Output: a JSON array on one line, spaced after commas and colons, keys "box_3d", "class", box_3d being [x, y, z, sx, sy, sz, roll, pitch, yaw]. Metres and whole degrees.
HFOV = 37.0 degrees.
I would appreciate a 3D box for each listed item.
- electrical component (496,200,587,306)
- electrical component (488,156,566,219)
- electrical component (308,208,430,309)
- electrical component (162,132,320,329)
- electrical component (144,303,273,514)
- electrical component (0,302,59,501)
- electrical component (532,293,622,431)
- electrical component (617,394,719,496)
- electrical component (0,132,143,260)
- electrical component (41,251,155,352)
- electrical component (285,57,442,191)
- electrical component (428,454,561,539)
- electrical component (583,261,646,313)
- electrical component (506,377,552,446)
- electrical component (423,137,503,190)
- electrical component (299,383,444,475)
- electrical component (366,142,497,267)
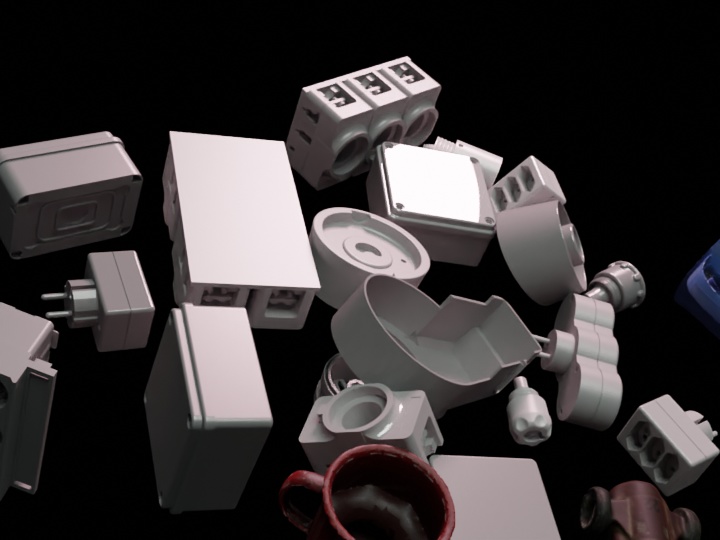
[{"box_3d": [0.176, -0.017, 1.018, 0.064, 0.099, 0.099, -17, 39, 18], "class": "electrical component"}, {"box_3d": [0.178, -0.064, 1.090, 0.077, 0.066, 0.047, 31, 32, -37], "class": "electrical component"}, {"box_3d": [0.000, 0.000, 0.938, 0.108, 0.060, 0.108, 18, 28, -10], "class": "electrical component"}, {"box_3d": [-0.109, -0.034, 0.933, 0.105, 0.060, 0.186, 3, 45, -20], "class": "electrical component"}, {"box_3d": [-0.109, 0.098, 0.759, 0.056, 0.108, 0.108, 3, 45, -24], "class": "electrical component"}, {"box_3d": [-0.238, 0.085, 0.707, 0.079, 0.121, 0.063, 21, 39, -1], "class": "electrical component"}, {"box_3d": [0.183, 0.074, 0.949, 0.074, 0.052, 0.138, 16, 42, -7], "class": "electrical component"}, {"box_3d": [0.274, 0.143, 0.918, 0.077, 0.047, 0.065, -15, 53, -34], "class": "electrical component"}, {"box_3d": [-0.247, -0.064, 0.894, 0.113, 0.078, 0.057, -16, 56, -35], "class": "electrical component"}, {"box_3d": [-0.208, 0.025, 0.839, 0.077, 0.047, 0.065, -4, 48, -27], "class": "electrical component"}, {"box_3d": [0.005, -0.146, 1.078, 0.150, 0.089, 0.062, -26, 59, -40], "class": "electrical component"}, {"box_3d": [0.093, 0.187, 0.793, 0.100, 0.048, 0.099, 6, 44, -18], "class": "electrical component"}, {"box_3d": [0.240, 0.022, 1.036, 0.062, 0.048, 0.048, -21, 57, -30], "class": "electrical component"}, {"box_3d": [0.139, 0.115, 0.901, 0.035, 0.035, 0.061, 10, 40, -14], "class": "electrical component"}, {"box_3d": [0.102, -0.111, 1.117, 0.081, 0.043, 0.043, 22, 41, 0], "class": "electrical component"}, {"box_3d": [0.007, 0.121, 0.790, 0.089, 0.055, 0.050, -7, 34, 25], "class": "electrical component"}, {"box_3d": [0.067, -0.064, 1.043, 0.109, 0.056, 0.108, 8, 43, -15], "class": "electrical component"}]
